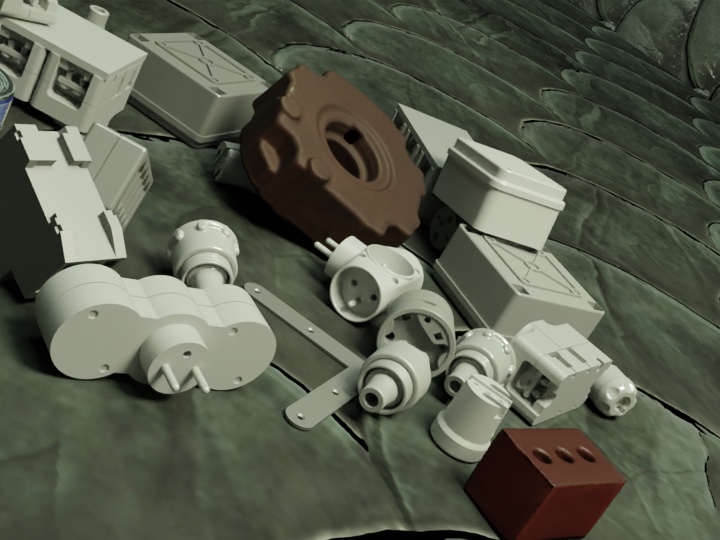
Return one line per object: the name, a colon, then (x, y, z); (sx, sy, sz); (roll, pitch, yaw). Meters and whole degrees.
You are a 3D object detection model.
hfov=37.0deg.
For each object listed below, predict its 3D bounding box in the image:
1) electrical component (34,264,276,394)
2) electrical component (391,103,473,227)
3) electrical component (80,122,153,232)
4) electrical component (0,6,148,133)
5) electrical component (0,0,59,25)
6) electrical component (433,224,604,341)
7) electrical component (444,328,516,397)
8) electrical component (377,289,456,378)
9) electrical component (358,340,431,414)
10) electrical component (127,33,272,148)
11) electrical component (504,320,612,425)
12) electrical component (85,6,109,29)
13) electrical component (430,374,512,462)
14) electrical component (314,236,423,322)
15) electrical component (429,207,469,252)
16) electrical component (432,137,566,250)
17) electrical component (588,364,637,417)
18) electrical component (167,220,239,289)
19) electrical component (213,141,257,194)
electrical component: (-0.107, 0.044, 0.602); (0.138, 0.052, 0.073); (10, 30, -38)
electrical component: (0.080, -0.099, 1.099); (0.089, 0.061, 0.150); (18, 26, -25)
electrical component: (-0.181, -0.067, 0.703); (0.076, 0.047, 0.083); (29, -12, -3)
electrical component: (-0.261, -0.173, 0.857); (0.150, 0.061, 0.089); (28, 23, -2)
electrical component: (-0.270, -0.234, 0.823); (0.056, 0.050, 0.089); (1, 37, -49)
electrical component: (0.135, 0.019, 0.929); (0.109, 0.056, 0.108); (12, 29, -35)
electrical component: (0.081, 0.072, 0.774); (0.048, 0.048, 0.062); (36, 31, 15)
electrical component: (0.042, 0.045, 0.772); (0.055, 0.055, 0.047); (28, 20, -3)
electrical component: (0.019, 0.073, 0.700); (0.043, 0.043, 0.062); (34, 25, 11)
electrical component: (-0.150, -0.166, 0.976); (0.109, 0.056, 0.109); (35, 24, 14)
electrical component: (0.144, 0.076, 0.829); (0.056, 0.050, 0.089); (42, 26, 26)
electrical component: (-0.237, -0.198, 0.934); (0.043, 0.062, 0.043); (24, 24, -11)
electrical component: (0.074, 0.097, 0.711); (0.040, 0.046, 0.040); (24, 24, -11)
electrical component: (0.000, 0.000, 0.825); (0.079, 0.044, 0.077); (37, 24, 16)
electrical component: (0.099, -0.033, 1.008); (0.055, 0.045, 0.045); (14, 28, -32)
electrical component: (0.125, -0.071, 0.971); (0.078, 0.057, 0.113); (16, 16, -25)
electrical component: (0.198, 0.091, 0.882); (0.035, 0.035, 0.061); (14, 25, -33)
electrical component: (-0.102, 0.001, 0.710); (0.048, 0.048, 0.062); (17, 33, -26)
electrical component: (-0.096, -0.086, 0.900); (0.046, 0.040, 0.040); (11, 29, -25)
